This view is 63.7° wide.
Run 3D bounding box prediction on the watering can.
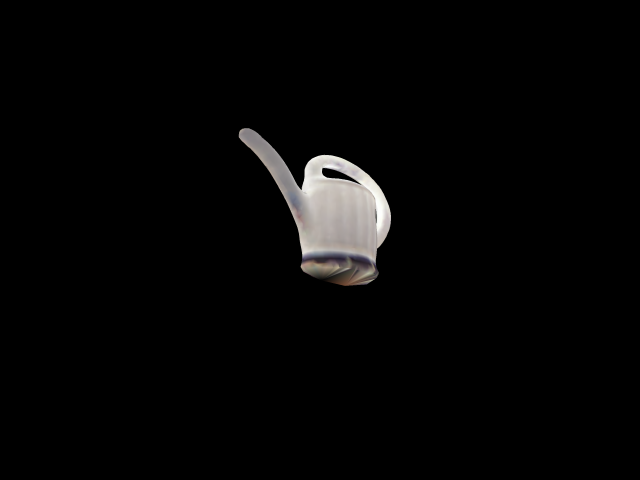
[{"bbox_3d":[0.003,-0.043,0.850,0.346,0.228,0.103,16,-24,-41],"label":"watering can"}]
